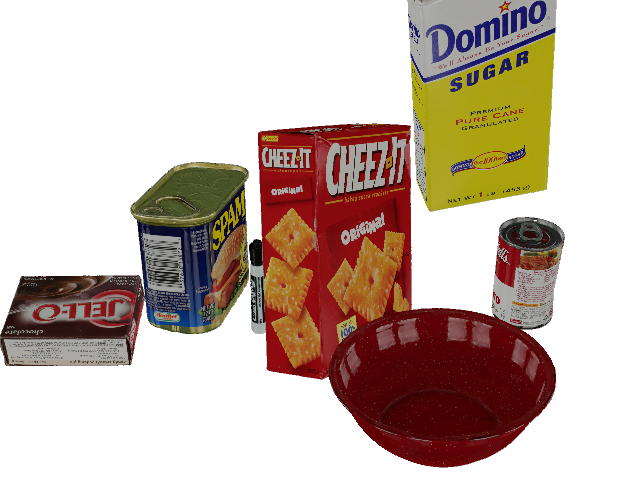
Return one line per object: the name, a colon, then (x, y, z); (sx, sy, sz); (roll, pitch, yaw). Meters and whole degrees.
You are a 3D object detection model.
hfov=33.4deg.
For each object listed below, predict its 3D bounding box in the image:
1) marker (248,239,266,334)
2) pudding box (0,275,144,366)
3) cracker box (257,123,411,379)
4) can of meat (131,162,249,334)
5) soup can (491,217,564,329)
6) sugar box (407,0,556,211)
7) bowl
marker: (-0.070, 0.052, 1.202); (0.020, 0.121, 0.020); (0, 32, 0)
pudding box: (-0.218, 0.071, 0.949); (0.113, 0.039, 0.090); (-2, 33, 0)
cracker box: (0.020, 0.003, 0.978); (0.072, 0.214, 0.163); (5, 11, 34)
can of meat: (-0.084, 0.004, 0.720); (0.057, 0.084, 0.102); (5, 24, 13)
soup can: (0.220, 0.035, 1.139); (0.068, 0.102, 0.068); (0, 30, 0)
sugar box: (0.111, -0.106, 0.737); (0.093, 0.176, 0.048); (-12, 43, -3)
bowl: (0.087, 0.114, 0.774); (0.162, 0.055, 0.162); (-1, 29, 1)
